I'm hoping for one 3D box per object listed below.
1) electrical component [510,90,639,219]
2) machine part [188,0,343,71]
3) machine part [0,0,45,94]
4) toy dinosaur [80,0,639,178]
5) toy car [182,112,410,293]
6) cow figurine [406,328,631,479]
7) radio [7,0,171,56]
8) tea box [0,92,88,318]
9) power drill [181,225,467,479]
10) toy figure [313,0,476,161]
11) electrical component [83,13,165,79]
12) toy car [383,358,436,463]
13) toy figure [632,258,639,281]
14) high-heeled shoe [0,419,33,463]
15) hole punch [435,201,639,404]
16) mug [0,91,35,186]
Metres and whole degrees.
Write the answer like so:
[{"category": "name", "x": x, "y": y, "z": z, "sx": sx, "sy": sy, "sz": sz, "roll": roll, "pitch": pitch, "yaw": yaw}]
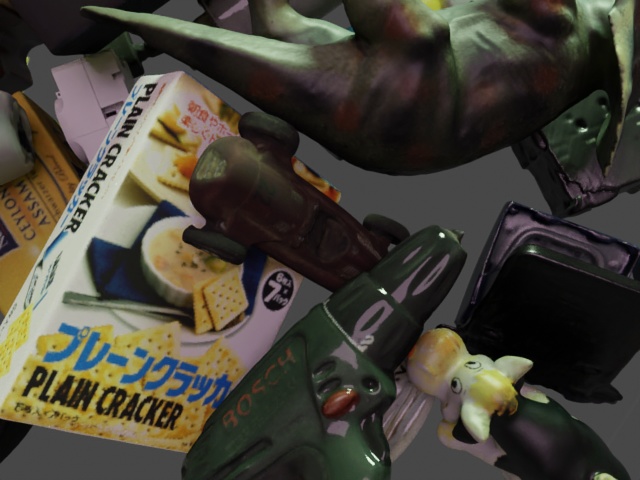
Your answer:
[{"category": "electrical component", "x": 0.216, "y": -0.093, "z": 0.432, "sx": 0.115, "sy": 0.058, "sz": 0.134, "roll": -21, "pitch": 81, "yaw": -5}, {"category": "machine part", "x": -0.012, "y": -0.215, "z": 0.430, "sx": 0.243, "sy": 0.079, "sz": 0.079, "roll": -35, "pitch": 81, "yaw": 6}, {"category": "machine part", "x": -0.336, "y": -0.196, "z": 0.424, "sx": 0.201, "sy": 0.087, "sz": 0.201, "roll": -21, "pitch": 89, "yaw": 3}, {"category": "toy dinosaur", "x": 0.078, "y": -0.109, "z": 0.339, "sx": 0.405, "sy": 0.131, "sz": 0.192, "roll": -16, "pitch": 89, "yaw": 1}, {"category": "toy car", "x": -0.001, "y": -0.001, "z": 0.362, "sx": 0.053, "sy": 0.202, "sz": 0.089, "roll": 11, "pitch": 72, "yaw": 46}, {"category": "cow figurine", "x": 0.131, "y": 0.125, "z": 0.349, "sx": 0.167, "sy": 0.098, "sz": 0.068, "roll": 42, "pitch": 77, "yaw": -18}, {"category": "radio", "x": -0.105, "y": -0.223, "z": 0.375, "sx": 0.229, "sy": 0.131, "sz": 0.073, "roll": -35, "pitch": 112, "yaw": 0}, {"category": "tea box", "x": -0.215, "y": -0.014, "z": 0.416, "sx": 0.098, "sy": 0.068, "sz": 0.169, "roll": -36, "pitch": 83, "yaw": -7}, {"category": "power drill", "x": 0.034, "y": 0.126, "z": 0.296, "sx": 0.232, "sy": 0.086, "sz": 0.207, "roll": -38, "pitch": 62, "yaw": 10}, {"category": "toy figure", "x": 0.052, "y": -0.151, "z": 0.432, "sx": 0.180, "sy": 0.082, "sz": 0.089, "roll": -43, "pitch": 83, "yaw": -4}, {"category": "electrical component", "x": -0.184, "y": -0.167, "z": 0.466, "sx": 0.094, "sy": 0.021, "sz": 0.063, "roll": -25, "pitch": 81, "yaw": -3}, {"category": "toy car", "x": 0.006, "y": 0.159, "z": 0.389, "sx": 0.073, "sy": 0.056, "sz": 0.201, "roll": 39, "pitch": 82, "yaw": 6}, {"category": "toy figure", "x": 0.276, "y": 0.017, "z": 0.362, "sx": 0.058, "sy": 0.154, "sz": 0.064, "roll": -10, "pitch": 82, "yaw": -4}, {"category": "high-heeled shoe", "x": -0.296, "y": 0.132, "z": 0.372, "sx": 0.145, "sy": 0.086, "sz": 0.248, "roll": 35, "pitch": 97, "yaw": -8}, {"category": "hole punch", "x": 0.169, "y": 0.043, "z": 0.398, "sx": 0.142, "sy": 0.092, "sz": 0.115, "roll": 20, "pitch": 125, "yaw": 1}, {"category": "mug", "x": -0.249, "y": -0.069, "z": 0.343, "sx": 0.107, "sy": 0.109, "sz": 0.081, "roll": -11, "pitch": 73, "yaw": -16}]
